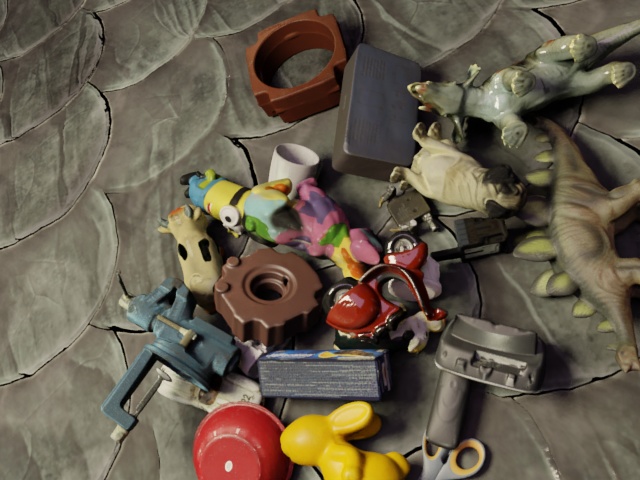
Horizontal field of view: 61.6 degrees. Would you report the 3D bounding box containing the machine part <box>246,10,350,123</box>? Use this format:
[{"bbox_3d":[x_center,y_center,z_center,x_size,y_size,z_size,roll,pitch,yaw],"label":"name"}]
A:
[{"bbox_3d":[-0.039,-0.348,1.085,0.202,0.087,0.201,-19,61,12],"label":"machine part"}]

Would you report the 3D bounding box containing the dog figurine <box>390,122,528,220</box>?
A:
[{"bbox_3d":[0.228,-0.090,0.836,0.191,0.172,0.121,31,115,19],"label":"dog figurine"}]

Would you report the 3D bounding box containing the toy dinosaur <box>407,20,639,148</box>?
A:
[{"bbox_3d":[0.347,-0.259,0.865,0.405,0.131,0.192,-22,25,-1],"label":"toy dinosaur"}]

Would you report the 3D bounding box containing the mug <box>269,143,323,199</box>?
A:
[{"bbox_3d":[-0.046,-0.112,0.975,0.081,0.109,0.107,38,126,25],"label":"mug"}]

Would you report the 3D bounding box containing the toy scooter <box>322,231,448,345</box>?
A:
[{"bbox_3d":[0.100,0.085,0.759,0.184,0.075,0.135,-41,67,5],"label":"toy scooter"}]

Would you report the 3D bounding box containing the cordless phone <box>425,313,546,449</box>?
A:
[{"bbox_3d":[0.225,0.204,0.740,0.147,0.088,0.184,12,75,23],"label":"cordless phone"}]

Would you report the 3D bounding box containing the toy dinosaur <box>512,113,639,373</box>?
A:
[{"bbox_3d":[0.380,-0.031,0.782,0.199,0.105,0.471,-8,53,21],"label":"toy dinosaur"}]

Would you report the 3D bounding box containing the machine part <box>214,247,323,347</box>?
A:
[{"bbox_3d":[-0.082,0.087,0.871,0.179,0.056,0.179,4,43,-4],"label":"machine part"}]

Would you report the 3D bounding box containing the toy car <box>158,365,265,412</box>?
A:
[{"bbox_3d":[-0.182,0.242,0.877,0.202,0.056,0.073,12,71,23],"label":"toy car"}]

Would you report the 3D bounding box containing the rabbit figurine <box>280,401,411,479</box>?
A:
[{"bbox_3d":[0.026,0.299,0.742,0.173,0.121,0.162,29,73,29],"label":"rabbit figurine"}]

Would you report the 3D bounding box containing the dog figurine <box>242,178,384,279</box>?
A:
[{"bbox_3d":[-0.002,-0.003,0.871,0.219,0.191,0.108,45,129,33],"label":"dog figurine"}]

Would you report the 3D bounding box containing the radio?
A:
[{"bbox_3d":[0.103,-0.223,0.954,0.131,0.073,0.229,13,70,-12],"label":"radio"}]

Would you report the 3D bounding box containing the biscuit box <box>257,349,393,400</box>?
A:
[{"bbox_3d":[0.004,0.199,0.803,0.203,0.059,0.062,-6,89,27],"label":"biscuit box"}]

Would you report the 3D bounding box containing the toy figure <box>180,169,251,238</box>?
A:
[{"bbox_3d":[-0.184,-0.079,1.014,0.180,0.082,0.089,33,82,31],"label":"toy figure"}]

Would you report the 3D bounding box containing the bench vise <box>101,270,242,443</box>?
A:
[{"bbox_3d":[-0.251,0.181,0.814,0.224,0.128,0.240,32,66,3],"label":"bench vise"}]

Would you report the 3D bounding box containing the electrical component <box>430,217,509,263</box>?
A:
[{"bbox_3d":[0.230,0.002,0.836,0.119,0.074,0.048,-13,63,17],"label":"electrical component"}]

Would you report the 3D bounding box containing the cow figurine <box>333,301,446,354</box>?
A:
[{"bbox_3d":[0.103,0.141,0.817,0.168,0.068,0.098,5,73,25],"label":"cow figurine"}]

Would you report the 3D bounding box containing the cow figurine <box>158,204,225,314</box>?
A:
[{"bbox_3d":[-0.220,0.022,0.953,0.085,0.127,0.195,-23,63,5],"label":"cow figurine"}]

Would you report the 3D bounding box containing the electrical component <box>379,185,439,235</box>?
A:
[{"bbox_3d":[0.145,-0.048,0.903,0.078,0.045,0.102,-24,61,9],"label":"electrical component"}]
